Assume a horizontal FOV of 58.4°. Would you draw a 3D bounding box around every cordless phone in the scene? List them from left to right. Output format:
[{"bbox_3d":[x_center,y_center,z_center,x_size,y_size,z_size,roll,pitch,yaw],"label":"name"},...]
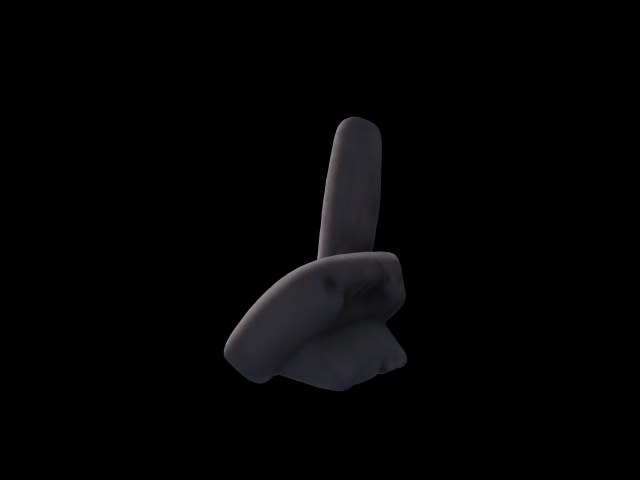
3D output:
[{"bbox_3d":[0.004,0.001,0.400,0.094,0.185,0.148,0,0,25],"label":"cordless phone"}]
